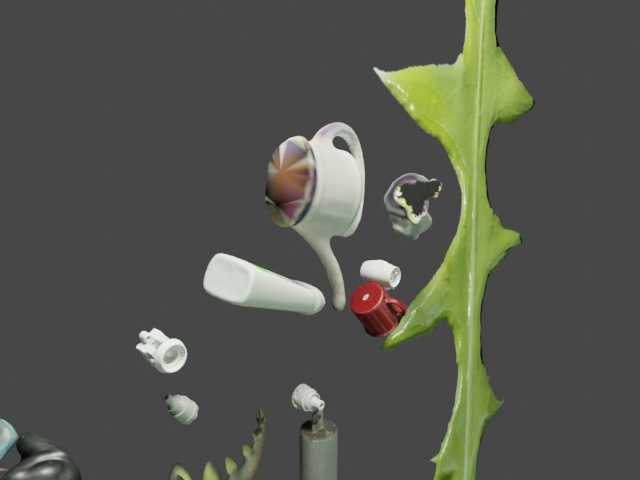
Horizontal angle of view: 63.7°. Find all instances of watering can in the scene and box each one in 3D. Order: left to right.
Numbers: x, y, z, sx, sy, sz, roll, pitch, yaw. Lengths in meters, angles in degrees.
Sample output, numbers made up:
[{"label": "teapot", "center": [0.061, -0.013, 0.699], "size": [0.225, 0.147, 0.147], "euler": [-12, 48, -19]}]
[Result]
[{"label": "watering can", "center": [0.003, -0.046, 0.918], "size": [0.224, 0.104, 0.349], "euler": [10, 85, -48]}]

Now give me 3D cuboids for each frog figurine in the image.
[{"label": "frog figurine", "center": [0.203, -0.073, 1.177], "size": [0.157, 0.123, 0.139], "euler": [91, 13, -71]}]
